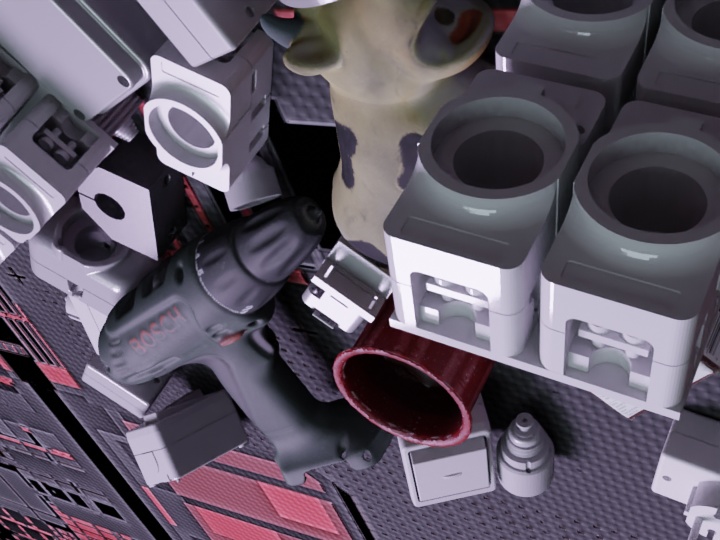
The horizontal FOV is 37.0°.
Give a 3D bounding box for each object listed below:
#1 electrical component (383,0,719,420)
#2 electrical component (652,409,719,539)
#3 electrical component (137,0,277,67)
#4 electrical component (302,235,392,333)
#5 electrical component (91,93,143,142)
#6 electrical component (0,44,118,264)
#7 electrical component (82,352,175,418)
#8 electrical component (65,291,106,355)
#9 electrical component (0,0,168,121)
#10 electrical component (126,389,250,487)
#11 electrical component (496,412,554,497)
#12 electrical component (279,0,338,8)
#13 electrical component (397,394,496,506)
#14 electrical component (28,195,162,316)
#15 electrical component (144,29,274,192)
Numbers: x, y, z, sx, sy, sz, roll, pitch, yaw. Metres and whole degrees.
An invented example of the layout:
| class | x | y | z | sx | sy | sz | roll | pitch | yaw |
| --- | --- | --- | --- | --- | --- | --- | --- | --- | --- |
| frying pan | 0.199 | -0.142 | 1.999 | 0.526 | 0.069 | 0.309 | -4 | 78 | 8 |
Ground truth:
| class | x | y | z | sx | sy | sz | roll | pitch | yaw |
| --- | --- | --- | --- | --- | --- | --- | --- | --- | --- |
| electrical component | 0.096 | -0.051 | 0.399 | 0.105 | 0.186 | 0.060 | 17 | 144 | 22 |
| electrical component | 0.218 | 0.138 | 0.647 | 0.083 | 0.075 | 0.047 | 19 | 145 | 19 |
| electrical component | -0.076 | -0.154 | 0.531 | 0.076 | 0.047 | 0.083 | -10 | 129 | 46 |
| electrical component | 0.000 | 0.000 | 0.637 | 0.042 | 0.081 | 0.063 | 35 | 134 | -2 |
| electrical component | -0.171 | -0.111 | 0.670 | 0.081 | 0.043 | 0.043 | 44 | 145 | -17 |
| electrical component | -0.247 | -0.064 | 0.689 | 0.105 | 0.060 | 0.186 | 42 | 145 | -16 |
| electrical component | -0.200 | 0.083 | 0.945 | 0.066 | 0.047 | 0.076 | 34 | 147 | -3 |
| electrical component | -0.216 | 0.028 | 0.885 | 0.076 | 0.047 | 0.083 | 18 | 144 | 21 |
| electrical component | -0.164 | -0.148 | 0.603 | 0.113 | 0.057 | 0.078 | 46 | 145 | -20 |
| electrical component | -0.149 | 0.142 | 0.951 | 0.062 | 0.096 | 0.061 | -23 | 91 | 52 |
| electrical component | 0.115 | 0.125 | 0.748 | 0.040 | 0.040 | 0.078 | 17 | 144 | 22 |
| electrical component | -0.010 | -0.157 | 0.434 | 0.099 | 0.099 | 0.064 | -1 | 141 | 40 |
| electrical component | 0.060 | 0.125 | 0.753 | 0.062 | 0.061 | 0.096 | -12 | 138 | 0 |
| electrical component | -0.201 | -0.012 | 0.815 | 0.095 | 0.053 | 0.059 | 29 | 147 | 5 |
| electrical component | -0.086 | -0.093 | 0.612 | 0.050 | 0.055 | 0.089 | 26 | 147 | 10 |
